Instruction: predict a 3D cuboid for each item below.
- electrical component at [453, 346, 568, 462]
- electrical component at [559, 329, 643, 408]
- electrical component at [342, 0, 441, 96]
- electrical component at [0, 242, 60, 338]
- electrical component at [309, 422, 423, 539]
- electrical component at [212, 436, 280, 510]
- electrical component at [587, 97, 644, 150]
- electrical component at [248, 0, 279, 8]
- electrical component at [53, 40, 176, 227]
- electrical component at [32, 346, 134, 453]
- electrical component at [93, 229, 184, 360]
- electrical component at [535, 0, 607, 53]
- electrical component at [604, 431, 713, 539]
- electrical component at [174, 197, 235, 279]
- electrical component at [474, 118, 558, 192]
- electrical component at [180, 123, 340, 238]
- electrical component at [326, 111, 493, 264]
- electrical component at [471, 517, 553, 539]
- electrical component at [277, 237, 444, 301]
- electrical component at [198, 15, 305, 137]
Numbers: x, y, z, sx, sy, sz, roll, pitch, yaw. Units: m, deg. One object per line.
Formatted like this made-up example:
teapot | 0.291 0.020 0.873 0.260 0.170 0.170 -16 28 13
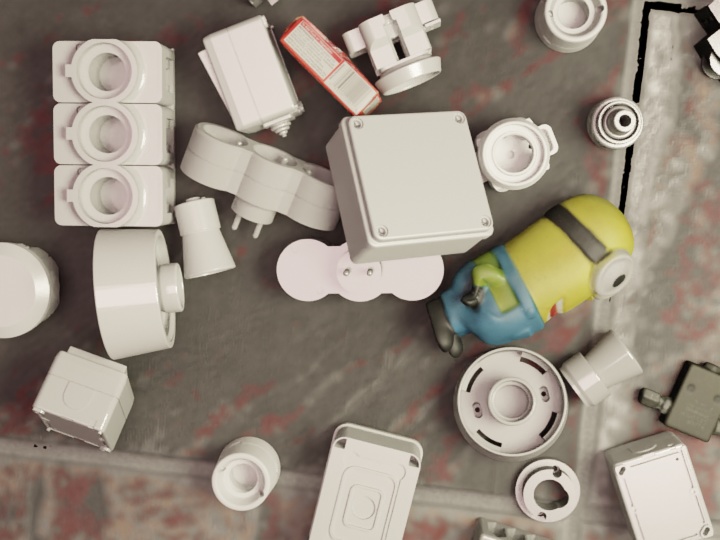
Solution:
electrical component | 0.128 0.113 0.910 0.099 0.064 0.099 -1 81 6
electrical component | 0.201 0.083 0.901 0.055 0.045 0.045 -36 92 6
electrical component | 0.033 -0.179 0.881 0.078 0.058 0.057 -22 91 4
electrical component | -0.298 0.015 0.917 0.080 0.051 0.080 0 95 3
electrical component | 0.004 0.194 0.914 0.078 0.057 0.113 14 95 2
electrical component | -0.099 0.175 0.923 0.055 0.047 0.055 0 95 3
electrical component | 0.209 -0.119 0.874 0.043 0.062 0.043 0 95 3
electrical component | -0.090 -0.248 0.882 0.048 0.055 0.066 -39 92 5
electrical component | -0.204 -0.112 0.896 0.089 0.061 0.150 1 95 3
electrical component | -0.229 0.110 0.908 0.062 0.096 0.061 20 68 0
electrical component | -0.178 0.017 0.886 0.060 0.108 0.108 -6 95 -2
electrical component | 0.173 -0.207 0.876 0.055 0.047 0.055 0 95 3
electrical component | 0.250 0.190 0.899 0.062 0.061 0.096 -18 94 5
electrical component | -0.134 -0.029 0.911 0.044 0.044 0.065 -13 90 4
electrical component | 0.125 -0.095 0.883 0.078 0.057 0.058 -22 93 5
electrical component | -0.084 -0.062 0.894 0.138 0.052 0.073 22 109 -7
electrical component | 0.039 -0.067 0.858 0.109 0.056 0.108 -6 74 -22
electrical component | 0.131 0.265 0.919 0.083 0.047 0.075 17 96 2
electrical component | 0.000 0.000 0.889 0.138 0.073 0.052 0 95 3
electrical component | -0.088 -0.152 0.887 0.061 0.061 0.096 -20 94 4
